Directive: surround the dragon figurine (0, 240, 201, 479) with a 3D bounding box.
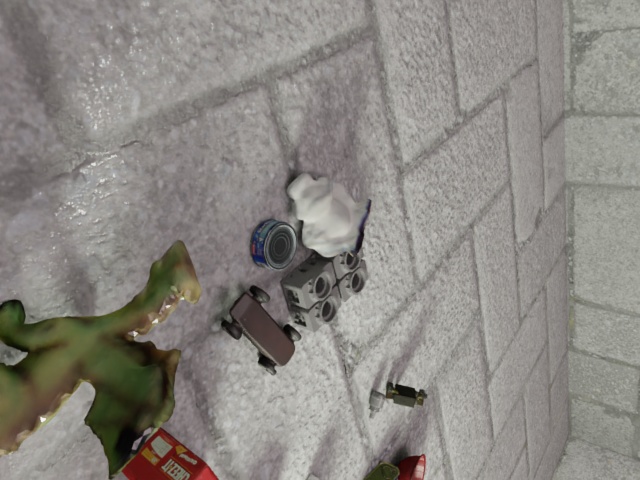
[{"bbox_3d":[-0.256,0.158,0.509,0.119,0.242,0.420,63,39,-38],"label":"dragon figurine"}]

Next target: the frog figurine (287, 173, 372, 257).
[{"bbox_3d":[0.003,-0.047,0.943,0.159,0.123,0.138,25,85,-14],"label":"frog figurine"}]
